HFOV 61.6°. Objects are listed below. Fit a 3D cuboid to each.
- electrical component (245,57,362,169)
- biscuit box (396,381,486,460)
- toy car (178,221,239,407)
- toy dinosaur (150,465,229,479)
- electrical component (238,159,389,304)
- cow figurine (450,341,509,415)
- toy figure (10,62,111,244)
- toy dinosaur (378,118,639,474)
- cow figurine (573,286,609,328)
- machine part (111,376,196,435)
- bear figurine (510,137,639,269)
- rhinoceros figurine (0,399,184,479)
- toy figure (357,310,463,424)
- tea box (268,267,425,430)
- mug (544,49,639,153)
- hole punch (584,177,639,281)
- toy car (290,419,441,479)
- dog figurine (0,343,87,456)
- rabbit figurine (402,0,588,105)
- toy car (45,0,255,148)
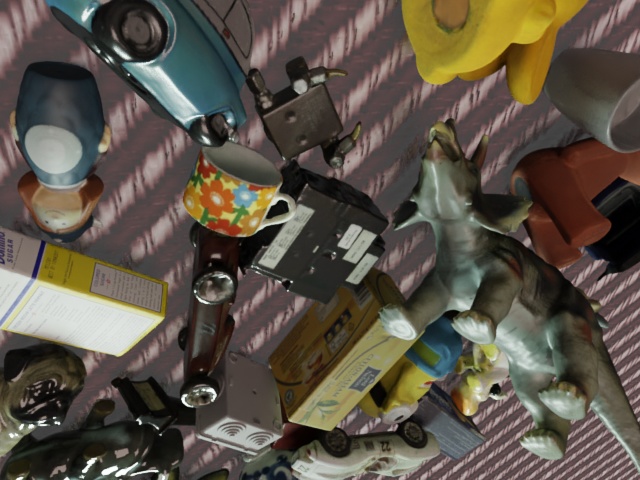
[{"bbox_3d":[-0.010,-0.106,0.456,0.078,0.045,0.102,-25,130,-5],"label":"electrical component"},{"bbox_3d":[0.166,0.255,0.785,0.063,0.059,0.202,-39,130,10],"label":"biscuit box"},{"bbox_3d":[-0.107,0.074,0.519,0.053,0.089,0.202,0,123,-20],"label":"toy car"},{"bbox_3d":[-0.188,0.406,0.727,0.198,0.105,0.470,-40,135,4],"label":"toy dinosaur"},{"bbox_3d":[-0.001,-0.002,0.529,0.134,0.058,0.115,24,114,-35],"label":"electrical component"},{"bbox_3d":[0.240,0.171,0.753,0.098,0.068,0.167,-9,129,-23],"label":"cow figurine"},{"bbox_3d":[-0.199,-0.056,0.411,0.064,0.058,0.154,23,123,9],"label":"toy figure"},{"bbox_3d":[0.199,0.068,0.522,0.404,0.192,0.131,44,145,-11],"label":"toy dinosaur"},{"bbox_3d":[0.249,0.072,0.641,0.195,0.127,0.085,11,123,-25],"label":"cow figurine"},{"bbox_3d":[-0.160,0.187,0.599,0.138,0.084,0.039,32,84,-49],"label":"machine part"},{"bbox_3d":[0.311,-0.066,0.571,0.196,0.132,0.120,-18,158,-4],"label":"bear figurine"},{"bbox_3d":[-0.249,0.242,0.597,0.190,0.073,0.112,-3,124,-20],"label":"rhinoceros figurine"},{"bbox_3d":[0.116,0.149,0.675,0.082,0.089,0.180,26,103,-38],"label":"toy figure"},{"bbox_3d":[0.024,0.118,0.602,0.068,0.098,0.169,25,114,-34],"label":"tea box"},{"bbox_3d":[0.277,-0.142,0.507,0.109,0.107,0.080,-6,127,-24],"label":"mug"},{"bbox_3d":[0.380,-0.022,0.665,0.142,0.092,0.115,-44,159,9],"label":"hole punch"},{"bbox_3d":[0.059,0.270,0.678,0.202,0.056,0.073,5,137,-28],"label":"toy car"},{"bbox_3d":[-0.337,0.149,0.491,0.190,0.121,0.172,-50,132,-1],"label":"dog figurine"},{"bbox_3d":[0.160,-0.190,0.424,0.173,0.122,0.162,-29,136,-25],"label":"rabbit figurine"},{"bbox_3d":[-0.096,-0.143,0.360,0.103,0.109,0.161,-50,138,-4],"label":"toy car"}]
